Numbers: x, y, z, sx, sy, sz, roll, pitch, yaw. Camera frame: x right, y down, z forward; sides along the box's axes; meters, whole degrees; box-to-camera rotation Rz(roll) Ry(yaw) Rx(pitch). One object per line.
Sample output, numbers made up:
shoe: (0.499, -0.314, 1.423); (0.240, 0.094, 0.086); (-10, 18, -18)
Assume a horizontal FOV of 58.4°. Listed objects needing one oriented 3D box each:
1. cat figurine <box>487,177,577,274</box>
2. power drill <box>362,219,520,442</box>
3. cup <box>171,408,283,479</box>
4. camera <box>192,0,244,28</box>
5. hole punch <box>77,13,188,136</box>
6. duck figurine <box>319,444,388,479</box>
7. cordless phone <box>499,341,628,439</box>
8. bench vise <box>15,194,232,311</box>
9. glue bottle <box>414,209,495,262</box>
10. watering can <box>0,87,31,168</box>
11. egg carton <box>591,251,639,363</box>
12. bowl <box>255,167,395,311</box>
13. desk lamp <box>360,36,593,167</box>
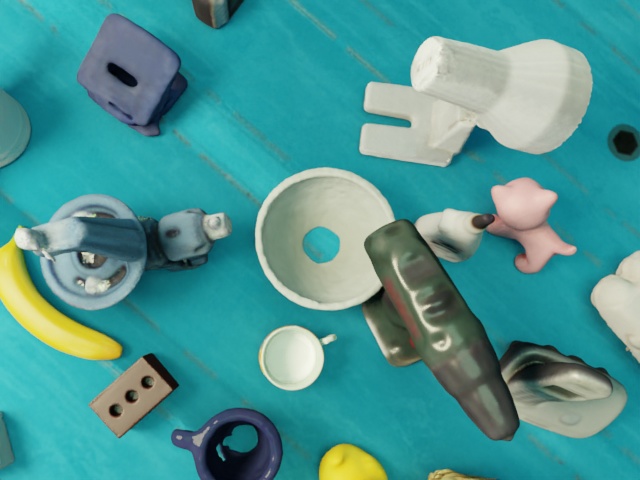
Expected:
cat figurine: (0.258, -0.025, 0.697); (0.067, 0.117, 0.128); (-42, 88, -10)
power drill: (0.113, 0.093, 0.617); (0.076, 0.208, 0.229); (-27, 85, -9)
cup: (-0.101, 0.224, 0.630); (0.118, 0.095, 0.092); (14, 80, -4)
camera: (-0.145, -0.367, 0.710); (0.137, 0.100, 0.143); (31, 79, -1)
hole punch: (-0.223, -0.193, 0.680); (0.108, 0.091, 0.101); (34, 79, 0)
duck figurine: (0.044, 0.284, 0.643); (0.077, 0.086, 0.104); (-33, 86, -10)
cordless phone: (0.285, 0.172, 0.637); (0.147, 0.185, 0.094); (20, 80, -3)
bench vise: (-0.204, -0.009, 0.590); (0.207, 0.219, 0.121); (-31, 86, -10)
glue bottle: (0.159, -0.010, 0.655); (0.078, 0.173, 0.037); (22, 80, -3)
watering can: (-0.394, -0.154, 0.603); (0.101, 0.194, 0.173); (-6, 82, -7)
egg carton: (0.418, 0.095, 0.722); (0.107, 0.069, 0.150); (-40, 88, -10)
bowl: (0.006, 0.002, 0.686); (0.167, 0.074, 0.167); (1, 81, -6)
desk lamp: (0.165, -0.156, 0.657); (0.203, 0.213, 0.118); (6, 81, -5)
